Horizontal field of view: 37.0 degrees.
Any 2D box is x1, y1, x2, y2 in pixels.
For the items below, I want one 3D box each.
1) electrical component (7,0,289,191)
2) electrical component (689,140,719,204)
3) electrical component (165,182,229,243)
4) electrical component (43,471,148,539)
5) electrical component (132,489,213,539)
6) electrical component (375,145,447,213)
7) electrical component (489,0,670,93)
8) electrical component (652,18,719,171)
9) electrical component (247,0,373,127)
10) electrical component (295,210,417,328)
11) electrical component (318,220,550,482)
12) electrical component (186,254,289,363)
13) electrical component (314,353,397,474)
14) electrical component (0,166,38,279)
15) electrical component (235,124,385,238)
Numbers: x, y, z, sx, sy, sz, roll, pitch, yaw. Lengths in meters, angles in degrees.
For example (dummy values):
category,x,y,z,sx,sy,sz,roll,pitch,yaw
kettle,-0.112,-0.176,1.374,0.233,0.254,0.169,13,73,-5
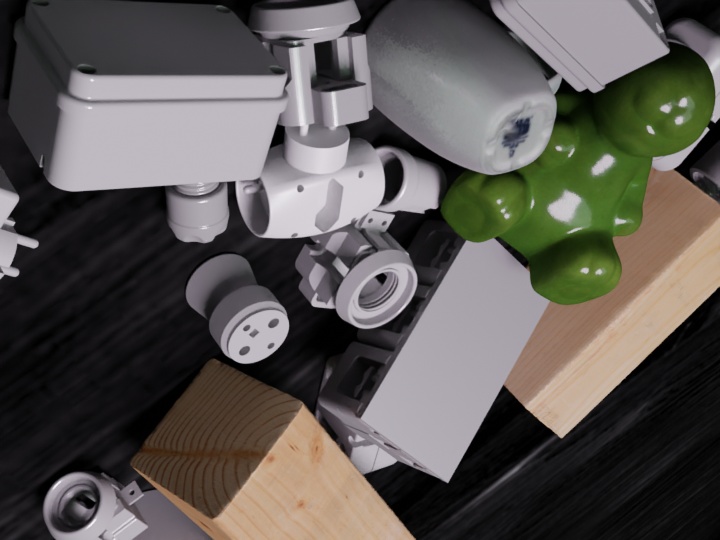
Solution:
category,x,y,z,sx,sy,sz,roll,pitch,yaw
electrical component,-0.100,-0.085,0.507,0.113,0.078,0.057,-7,134,-36
electrical component,0.312,-0.055,0.866,0.060,0.108,0.108,-38,142,5
electrical component,-0.089,-0.047,0.587,0.035,0.035,0.061,-19,134,-26
electrical component,-0.175,0.160,0.702,0.066,0.048,0.055,-36,149,-7
electrical component,-0.150,0.215,0.764,0.108,0.060,0.108,-23,138,-22
electrical component,0.027,-0.055,0.675,0.046,0.040,0.040,7,122,-50
electrical component,0.109,-0.167,0.575,0.056,0.108,0.109,-24,150,29
electrical component,0.220,-0.125,0.759,0.095,0.053,0.059,-52,141,12
electrical component,-0.027,-0.109,0.553,0.058,0.078,0.057,-17,114,-28
electrical component,0.000,0.000,0.689,0.058,0.057,0.078,8,120,-45
electrical component,0.050,0.051,0.728,0.089,0.062,0.150,40,74,-31
electrical component,-0.074,0.023,0.650,0.045,0.055,0.045,-23,138,-22
electrical component,0.007,0.103,0.796,0.059,0.053,0.095,-13,133,-32
electrical component,-0.192,-0.015,0.519,0.076,0.047,0.083,22,111,-49
electrical component,-0.027,-0.063,0.617,0.077,0.043,0.079,-16,135,-29
